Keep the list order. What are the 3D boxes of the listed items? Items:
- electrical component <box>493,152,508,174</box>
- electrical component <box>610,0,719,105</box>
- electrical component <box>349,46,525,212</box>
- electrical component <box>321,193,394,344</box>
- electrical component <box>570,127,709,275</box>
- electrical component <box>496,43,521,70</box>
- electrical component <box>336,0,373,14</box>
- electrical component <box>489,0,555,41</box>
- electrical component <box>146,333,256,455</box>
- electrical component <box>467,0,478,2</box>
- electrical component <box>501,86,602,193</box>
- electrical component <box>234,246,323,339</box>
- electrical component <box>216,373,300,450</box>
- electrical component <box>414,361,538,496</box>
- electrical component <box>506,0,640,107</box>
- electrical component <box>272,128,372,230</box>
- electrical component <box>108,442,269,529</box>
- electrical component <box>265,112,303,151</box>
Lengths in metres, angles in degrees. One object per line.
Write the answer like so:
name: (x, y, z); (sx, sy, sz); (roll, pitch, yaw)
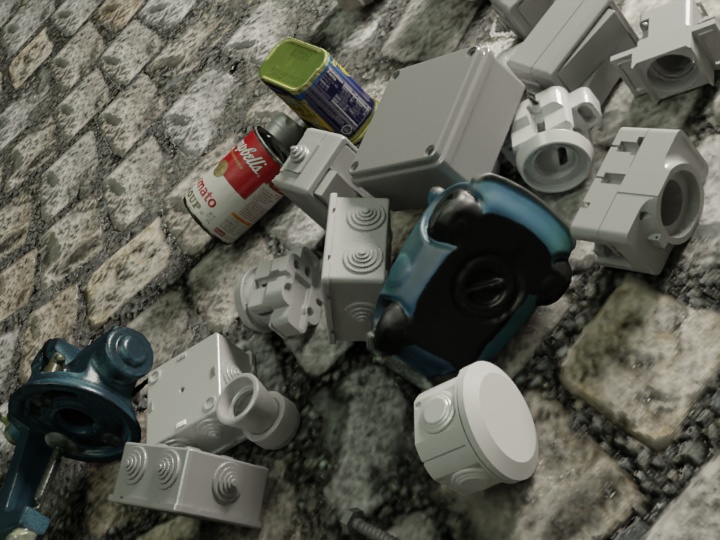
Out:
electrical component: (0.098, -0.093, 0.868); (0.045, 0.045, 0.055); (3, 61, 45)
electrical component: (0.233, -0.165, 0.799); (0.081, 0.042, 0.063); (-16, 45, 35)
electrical component: (0.059, -0.107, 0.832); (0.109, 0.056, 0.108); (-5, 56, 52)
electrical component: (0.000, 0.000, 0.845); (0.048, 0.099, 0.099); (1, 53, 4)
electrical component: (0.194, -0.047, 0.731); (0.056, 0.050, 0.089); (13, 69, 49)
electrical component: (0.145, -0.176, 0.899); (0.061, 0.035, 0.035); (-22, 46, 28)
electrical component: (0.005, -0.315, 1.134); (0.057, 0.058, 0.078); (-26, 43, 31)
electrical component: (0.155, -0.231, 0.913); (0.096, 0.062, 0.061); (-42, 39, 10)
electrical component: (-0.137, 0.112, 0.922); (0.100, 0.048, 0.099); (-31, 43, 21)
electrical component: (0.104, -0.303, 1.024); (0.054, 0.059, 0.095); (-34, 41, 19)
electrical component: (0.146, -0.096, 0.814); (0.078, 0.058, 0.057); (-26, 41, 28)
electrical component: (-0.070, 0.022, 0.926); (0.057, 0.058, 0.078); (-15, 49, 33)
electrical component: (-0.081, 0.114, 0.861); (0.045, 0.055, 0.045); (-26, 44, 27)
electrical component: (0.076, 0.104, 0.699); (0.051, 0.080, 0.080); (-29, 42, 32)
electrical component: (0.168, -0.163, 0.844); (0.096, 0.062, 0.061); (-52, 39, -3)
electrical component: (-0.024, -0.076, 0.930); (0.061, 0.096, 0.061); (21, 74, 49)
electrical component: (-0.131, 0.166, 0.833); (0.100, 0.100, 0.048); (-4, 69, 43)
electrical component: (-0.087, -0.127, 1.085); (0.061, 0.035, 0.035); (-51, 38, 1)
